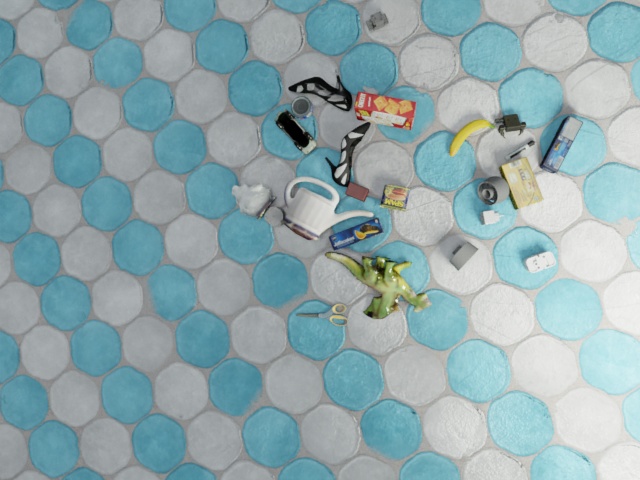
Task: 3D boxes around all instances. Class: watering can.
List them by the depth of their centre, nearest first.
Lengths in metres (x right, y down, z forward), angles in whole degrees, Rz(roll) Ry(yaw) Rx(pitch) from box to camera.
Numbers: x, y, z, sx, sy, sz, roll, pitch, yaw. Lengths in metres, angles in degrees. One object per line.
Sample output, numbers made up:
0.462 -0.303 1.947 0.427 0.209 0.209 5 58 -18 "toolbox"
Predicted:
0.006 -0.098 1.938 0.349 0.104 0.224 28 92 10 "watering can"

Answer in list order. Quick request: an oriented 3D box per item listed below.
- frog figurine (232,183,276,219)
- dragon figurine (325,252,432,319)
-0.268 -0.165 1.980 0.159 0.124 0.135 36 113 -3 "frog figurine"
0.209 0.178 1.901 0.410 0.123 0.241 7 97 17 "dragon figurine"
